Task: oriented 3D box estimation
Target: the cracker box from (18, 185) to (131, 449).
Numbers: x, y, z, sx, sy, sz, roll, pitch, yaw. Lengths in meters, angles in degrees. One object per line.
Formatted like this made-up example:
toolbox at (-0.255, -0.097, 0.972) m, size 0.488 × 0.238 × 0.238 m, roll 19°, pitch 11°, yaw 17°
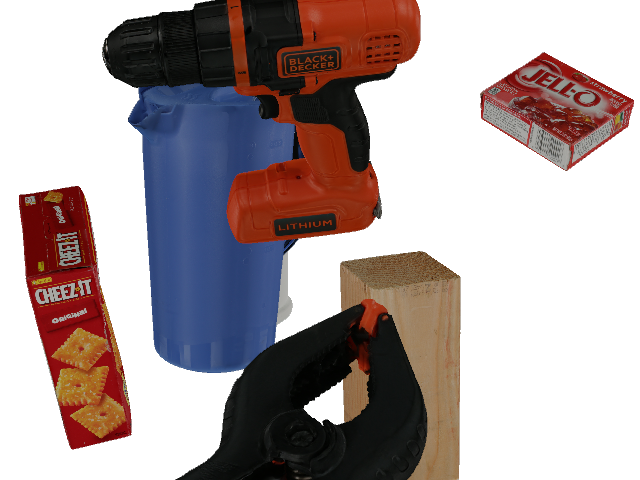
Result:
cracker box at (-0.249, 0.076, 1.086) m, size 0.072 × 0.214 × 0.164 m, roll -11°, pitch 34°, yaw -12°

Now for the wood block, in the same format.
wood block at (0.076, 0.124, 1.022) m, size 0.090 × 0.206 × 0.091 m, roll -7°, pitch 18°, yaw -18°

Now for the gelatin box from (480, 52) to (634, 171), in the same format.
gelatin box at (0.177, -0.100, 0.805) m, size 0.073 × 0.030 × 0.089 m, roll -33°, pitch 53°, yaw -26°

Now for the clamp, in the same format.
clamp at (0.000, 0.091, 0.392) m, size 0.120 × 0.039 × 0.171 m, roll 26°, pitch 50°, yaw 18°

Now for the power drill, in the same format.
power drill at (-0.031, -0.075, 0.671) m, size 0.184 × 0.057 × 0.188 m, roll -6°, pitch -36°, yaw -1°

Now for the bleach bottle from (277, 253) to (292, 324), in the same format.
bleach bottle at (-0.076, -0.039, 1.121) m, size 0.103 × 0.251 × 0.068 m, roll 15°, pitch 25°, yaw 25°

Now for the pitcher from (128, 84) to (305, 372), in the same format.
pitcher at (-0.081, -0.017, 0.926) m, size 0.149 × 0.243 × 0.145 m, roll 3°, pitch 17°, yaw 2°
